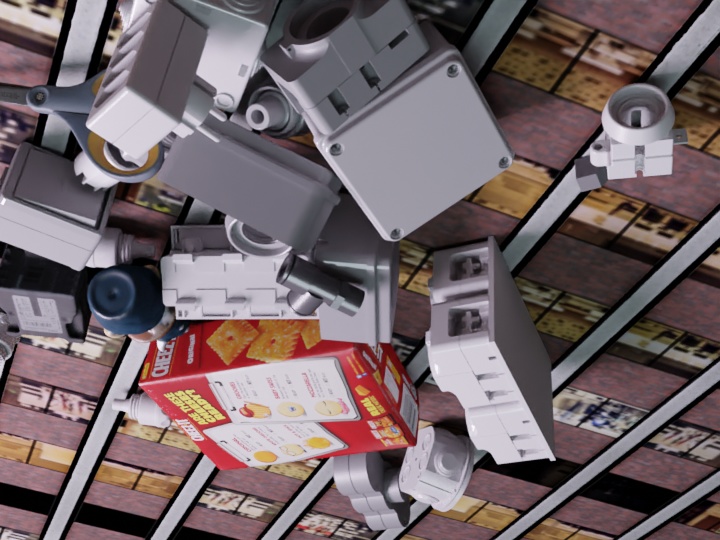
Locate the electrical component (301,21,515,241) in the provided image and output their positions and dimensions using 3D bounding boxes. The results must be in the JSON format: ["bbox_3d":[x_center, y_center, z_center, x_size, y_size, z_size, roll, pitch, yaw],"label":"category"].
[{"bbox_3d":[0.033,-0.092,0.730,0.109,0.056,0.108,-33,133,5],"label":"electrical component"}]

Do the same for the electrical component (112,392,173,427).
[{"bbox_3d":[-0.220,0.139,1.089,0.061,0.035,0.035,6,141,3],"label":"electrical component"}]

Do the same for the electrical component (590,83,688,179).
[{"bbox_3d":[0.193,-0.096,0.745,0.066,0.048,0.055,-4,148,11],"label":"electrical component"}]

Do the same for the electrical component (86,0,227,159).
[{"bbox_3d":[-0.113,-0.106,0.654,0.076,0.083,0.047,34,135,-29],"label":"electrical component"}]

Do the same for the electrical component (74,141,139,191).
[{"bbox_3d":[-0.188,-0.083,0.808,0.040,0.040,0.046,34,139,-31],"label":"electrical component"}]

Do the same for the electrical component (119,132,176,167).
[{"bbox_3d":[-0.144,-0.103,0.774,0.062,0.043,0.043,-23,133,28],"label":"electrical component"}]

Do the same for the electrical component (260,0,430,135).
[{"bbox_3d":[-0.011,-0.140,0.677,0.089,0.050,0.055,-41,132,-4],"label":"electrical component"}]

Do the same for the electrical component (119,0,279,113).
[{"bbox_3d":[-0.106,-0.157,0.698,0.100,0.048,0.099,18,141,-12],"label":"electrical component"}]

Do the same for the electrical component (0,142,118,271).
[{"bbox_3d":[-0.243,-0.053,0.831,0.096,0.061,0.061,23,138,-20],"label":"electrical component"}]

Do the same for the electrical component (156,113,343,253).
[{"bbox_3d":[-0.074,-0.062,0.748,0.113,0.057,0.078,27,-178,5],"label":"electrical component"}]

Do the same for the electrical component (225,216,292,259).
[{"bbox_3d":[-0.072,-0.047,0.825,0.078,0.057,0.058,11,141,-7],"label":"electrical component"}]

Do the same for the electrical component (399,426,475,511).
[{"bbox_3d":[0.079,0.201,1.097,0.051,0.080,0.080,24,138,-14],"label":"electrical component"}]

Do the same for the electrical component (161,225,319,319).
[{"bbox_3d":[-0.096,0.004,0.875,0.121,0.063,0.078,0,100,7],"label":"electrical component"}]

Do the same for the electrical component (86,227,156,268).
[{"bbox_3d":[-0.201,-0.018,0.893,0.061,0.035,0.035,5,141,-4],"label":"electrical component"}]

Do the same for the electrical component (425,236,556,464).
[{"bbox_3d":[0.112,0.074,0.915,0.060,0.105,0.186,-11,138,20],"label":"electrical component"}]

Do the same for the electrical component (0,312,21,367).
[{"bbox_3d":[-0.344,0.072,0.998,0.048,0.062,0.048,3,141,3],"label":"electrical component"}]

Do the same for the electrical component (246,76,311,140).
[{"bbox_3d":[-0.056,-0.110,0.735,0.048,0.062,0.048,8,111,21],"label":"electrical component"}]

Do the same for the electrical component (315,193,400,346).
[{"bbox_3d":[0.000,0.000,0.858,0.057,0.078,0.113,5,141,5],"label":"electrical component"}]

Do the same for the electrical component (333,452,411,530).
[{"bbox_3d":[0.030,0.233,1.162,0.074,0.052,0.138,-11,139,19],"label":"electrical component"}]
